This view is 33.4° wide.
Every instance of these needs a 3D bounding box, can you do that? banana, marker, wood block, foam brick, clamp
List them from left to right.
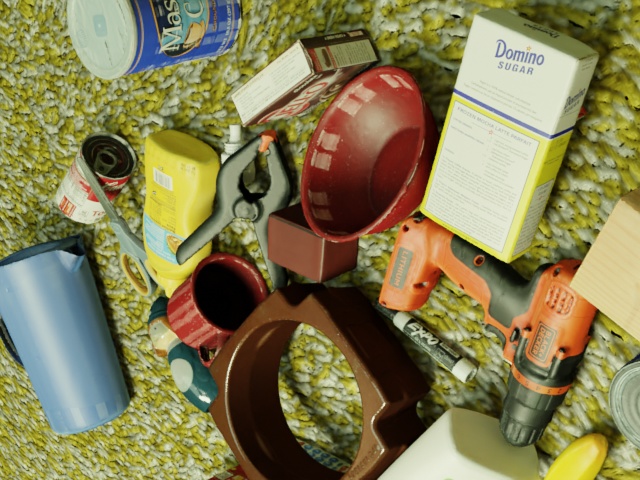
[{"bbox_3d":[-0.083,-0.031,1.091,0.120,0.039,0.171,6,107,-4],"label":"clamp"},{"bbox_3d":[-0.007,0.001,1.054,0.078,0.052,0.051,23,121,39],"label":"foam brick"},{"bbox_3d":[0.097,0.091,1.009,0.121,0.020,0.020,39,130,28],"label":"marker"},{"bbox_3d":[0.214,0.245,0.931,0.070,0.037,0.198,-143,53,-58],"label":"banana"},{"bbox_3d":[0.294,0.051,0.744,0.206,0.090,0.091,41,132,26],"label":"wood block"}]

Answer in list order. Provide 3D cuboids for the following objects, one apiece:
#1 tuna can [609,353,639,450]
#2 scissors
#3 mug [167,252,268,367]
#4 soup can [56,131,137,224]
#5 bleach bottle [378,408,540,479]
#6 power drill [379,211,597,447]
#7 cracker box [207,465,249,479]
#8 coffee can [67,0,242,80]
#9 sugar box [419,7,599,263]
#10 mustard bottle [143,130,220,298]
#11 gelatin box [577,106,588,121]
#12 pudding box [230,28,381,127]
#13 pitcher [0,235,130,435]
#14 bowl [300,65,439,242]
[{"bbox_3d":[0.272,0.128,0.837,0.086,0.033,0.086,19,119,39],"label":"tuna can"},{"bbox_3d":[-0.217,-0.007,1.244,0.096,0.016,0.202,14,136,29],"label":"scissors"},{"bbox_3d":[-0.115,0.082,1.160,0.082,0.093,0.117,-36,51,51],"label":"mug"},{"bbox_3d":[-0.269,-0.073,1.276,0.068,0.068,0.102,56,136,13],"label":"soup can"},{"bbox_3d":[0.092,0.257,1.007,0.251,0.102,0.068,-53,23,38],"label":"bleach bottle"},{"bbox_3d":[0.142,0.068,0.929,0.188,0.057,0.185,32,123,29],"label":"power drill"},{"bbox_3d":[-0.055,0.367,1.200,0.214,0.072,0.164,68,162,-1],"label":"cracker box"},{"bbox_3d":[-0.162,-0.221,1.055,0.103,0.140,0.103,19,119,39],"label":"coffee can"},{"bbox_3d":[0.144,-0.081,0.830,0.093,0.048,0.176,32,123,28],"label":"sugar box"},{"bbox_3d":[-0.159,-0.020,1.193,0.096,0.058,0.192,29,125,35],"label":"mustard bottle"},{"bbox_3d":[0.159,-0.105,0.860,0.073,0.030,0.089,58,136,9],"label":"gelatin box"},{"bbox_3d":[-0.015,-0.147,0.973,0.114,0.089,0.039,-33,81,46],"label":"pudding box"},{"bbox_3d":[-0.342,0.124,1.387,0.149,0.145,0.243,-167,59,-73],"label":"pitcher"},{"bbox_3d":[0.053,-0.068,0.933,0.162,0.055,0.162,-28,52,43],"label":"bowl"}]
